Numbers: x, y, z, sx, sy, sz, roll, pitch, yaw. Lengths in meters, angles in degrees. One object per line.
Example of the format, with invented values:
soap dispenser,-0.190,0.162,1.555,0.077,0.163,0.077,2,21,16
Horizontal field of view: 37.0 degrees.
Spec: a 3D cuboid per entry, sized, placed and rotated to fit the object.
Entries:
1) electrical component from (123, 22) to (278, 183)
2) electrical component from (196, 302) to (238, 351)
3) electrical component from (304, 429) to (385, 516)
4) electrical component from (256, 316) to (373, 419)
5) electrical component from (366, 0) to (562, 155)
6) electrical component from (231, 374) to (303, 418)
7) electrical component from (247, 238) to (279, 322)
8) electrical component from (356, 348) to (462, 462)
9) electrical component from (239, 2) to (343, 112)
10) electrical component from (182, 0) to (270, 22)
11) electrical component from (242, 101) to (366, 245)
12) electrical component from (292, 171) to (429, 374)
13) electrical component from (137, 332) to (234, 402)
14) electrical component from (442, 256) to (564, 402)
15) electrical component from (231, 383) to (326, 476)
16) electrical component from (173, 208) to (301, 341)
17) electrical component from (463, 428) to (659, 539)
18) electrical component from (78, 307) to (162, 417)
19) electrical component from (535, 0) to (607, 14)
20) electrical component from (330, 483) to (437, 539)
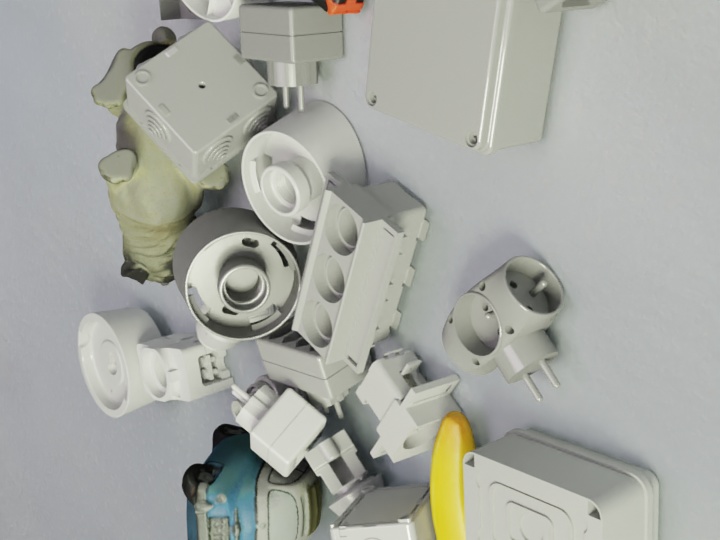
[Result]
electrical component,-0.122,-0.131,0.828,0.099,0.100,0.048,47,160,9
electrical component,-0.125,0.052,0.955,0.048,0.048,0.062,63,148,15
electrical component,-0.012,0.159,0.842,0.055,0.048,0.066,57,175,9
electrical component,-0.030,0.083,0.844,0.083,0.047,0.075,11,124,49
electrical component,0.061,-0.137,0.645,0.109,0.056,0.108,30,124,42
electrical component,-0.077,0.109,0.898,0.048,0.062,0.048,21,118,47
electrical component,-0.101,0.003,0.909,0.064,0.042,0.081,17,115,51
electrical component,0.032,0.095,0.773,0.063,0.042,0.081,56,138,28
electrical component,-0.050,-0.155,0.785,0.066,0.047,0.076,18,116,47
electrical component,-0.109,-0.239,0.817,0.099,0.064,0.099,21,118,46
electrical component,-0.040,-0.071,0.808,0.099,0.064,0.099,23,129,33
electrical component,0.000,0.000,0.763,0.079,0.063,0.121,43,132,35
electrical component,-0.169,0.091,1.013,0.089,0.056,0.050,1,103,51
electrical component,0.097,0.044,0.671,0.079,0.044,0.077,60,140,19
electrical component,-0.071,0.116,0.844,0.077,0.047,0.065,39,162,8
electrical component,-0.096,0.004,0.848,0.064,0.099,0.099,-124,32,-67
electrical component,0.124,0.151,0.664,0.113,0.057,0.078,14,113,49
electrical component,-0.234,0.089,1.089,0.108,0.060,0.108,21,118,46
electrical component,0.118,-0.185,0.564,0.066,0.047,0.076,-27,81,52
electrical component,0.026,0.194,0.778,0.062,0.096,0.061,-9,96,19
